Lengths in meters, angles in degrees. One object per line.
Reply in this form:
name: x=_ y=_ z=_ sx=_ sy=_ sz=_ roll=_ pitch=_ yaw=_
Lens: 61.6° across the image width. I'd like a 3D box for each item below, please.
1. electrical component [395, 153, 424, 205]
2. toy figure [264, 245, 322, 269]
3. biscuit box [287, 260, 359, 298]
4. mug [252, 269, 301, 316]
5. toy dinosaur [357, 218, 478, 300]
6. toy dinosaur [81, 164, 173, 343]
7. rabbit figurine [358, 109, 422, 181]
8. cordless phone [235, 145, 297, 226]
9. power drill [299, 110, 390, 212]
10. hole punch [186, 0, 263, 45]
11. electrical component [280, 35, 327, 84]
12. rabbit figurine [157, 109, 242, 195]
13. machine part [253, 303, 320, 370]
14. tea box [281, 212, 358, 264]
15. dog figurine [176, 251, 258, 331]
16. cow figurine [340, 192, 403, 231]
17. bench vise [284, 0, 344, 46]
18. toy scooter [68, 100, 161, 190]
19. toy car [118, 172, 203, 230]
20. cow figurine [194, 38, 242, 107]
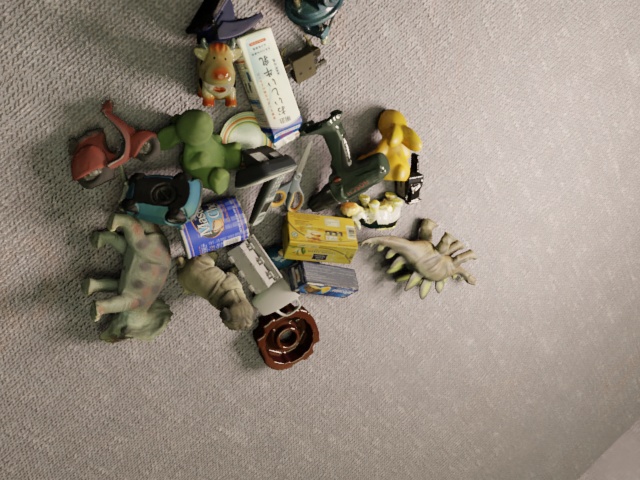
electrical component: x=0.227 y=-0.157 z=1.364 sx=0.048 sy=0.075 sz=0.119 roll=-14 pitch=122 yaw=-21
toy figure: x=-0.066 y=0.040 z=1.314 sx=0.154 sy=0.064 sz=0.057 roll=-4 pitch=92 yaw=-16
biscuit box: x=0.012 y=0.101 z=1.345 sx=0.059 sy=0.063 sz=0.202 roll=-31 pitch=150 yaw=35
mug: x=-0.108 y=0.144 z=1.336 sx=0.107 sy=0.081 sz=0.109 roll=-36 pitch=107 yaw=6
toy dinosaur: x=0.282 y=0.051 z=1.459 sx=0.471 sy=0.105 sz=0.198 roll=28 pitch=99 yaw=-36
toy dinosaur: x=-0.387 y=0.055 z=1.148 sx=0.192 sy=0.131 sz=0.404 roll=12 pitch=97 yaw=-46
rabbit figurine: x=0.165 y=-0.226 z=1.274 sx=0.122 sy=0.162 sz=0.173 roll=6 pitch=92 yaw=-15
cordless phone: x=-0.136 y=-0.104 z=1.166 sx=0.146 sy=0.089 sz=0.184 roll=-34 pitch=152 yaw=-62
power drill: x=0.027 y=-0.177 z=1.227 sx=0.232 sy=0.086 sz=0.207 roll=-19 pitch=108 yaw=29
hole punch: x=-0.184 y=-0.415 z=1.024 sx=0.092 sy=0.142 sz=0.116 roll=38 pitch=82 yaw=-37
electrical component: x=-0.041 y=-0.386 z=1.154 sx=0.102 sy=0.045 sz=0.078 roll=-35 pitch=151 yaw=-5
rabbit figurine: x=-0.243 y=-0.201 z=1.079 sx=0.121 sy=0.159 sz=0.170 roll=-57 pitch=160 yaw=-29
machine part: x=-0.089 y=0.250 z=1.408 sx=0.179 sy=0.056 sz=0.179 roll=-10 pitch=114 yaw=-22
tea box: x=-0.003 y=-0.004 z=1.283 sx=0.170 sy=0.098 sz=0.068 roll=6 pitch=139 yaw=-14
dog figurine: x=-0.236 y=0.113 z=1.196 sx=0.172 sy=0.191 sz=0.121 roll=20 pitch=102 yaw=-29
cow figurine: x=0.125 y=-0.064 z=1.365 sx=0.167 sy=0.068 sz=0.098 roll=-8 pitch=122 yaw=-21
bench vise: x=-0.039 y=-0.476 z=1.056 sx=0.129 sy=0.224 sz=0.240 roll=-61 pitch=156 yaw=-9
toy scooter: x=-0.414 y=-0.189 z=1.044 sx=0.184 sy=0.075 sz=0.135 roll=-27 pitch=102 yaw=-1
toy car: x=-0.313 y=-0.070 z=1.079 sx=0.162 sy=0.109 sz=0.102 roll=3 pitch=152 yaw=-1
cow figurine: x=-0.194 y=-0.318 z=1.019 sx=0.085 sy=0.195 sz=0.127 roll=-6 pitch=114 yaw=-13
